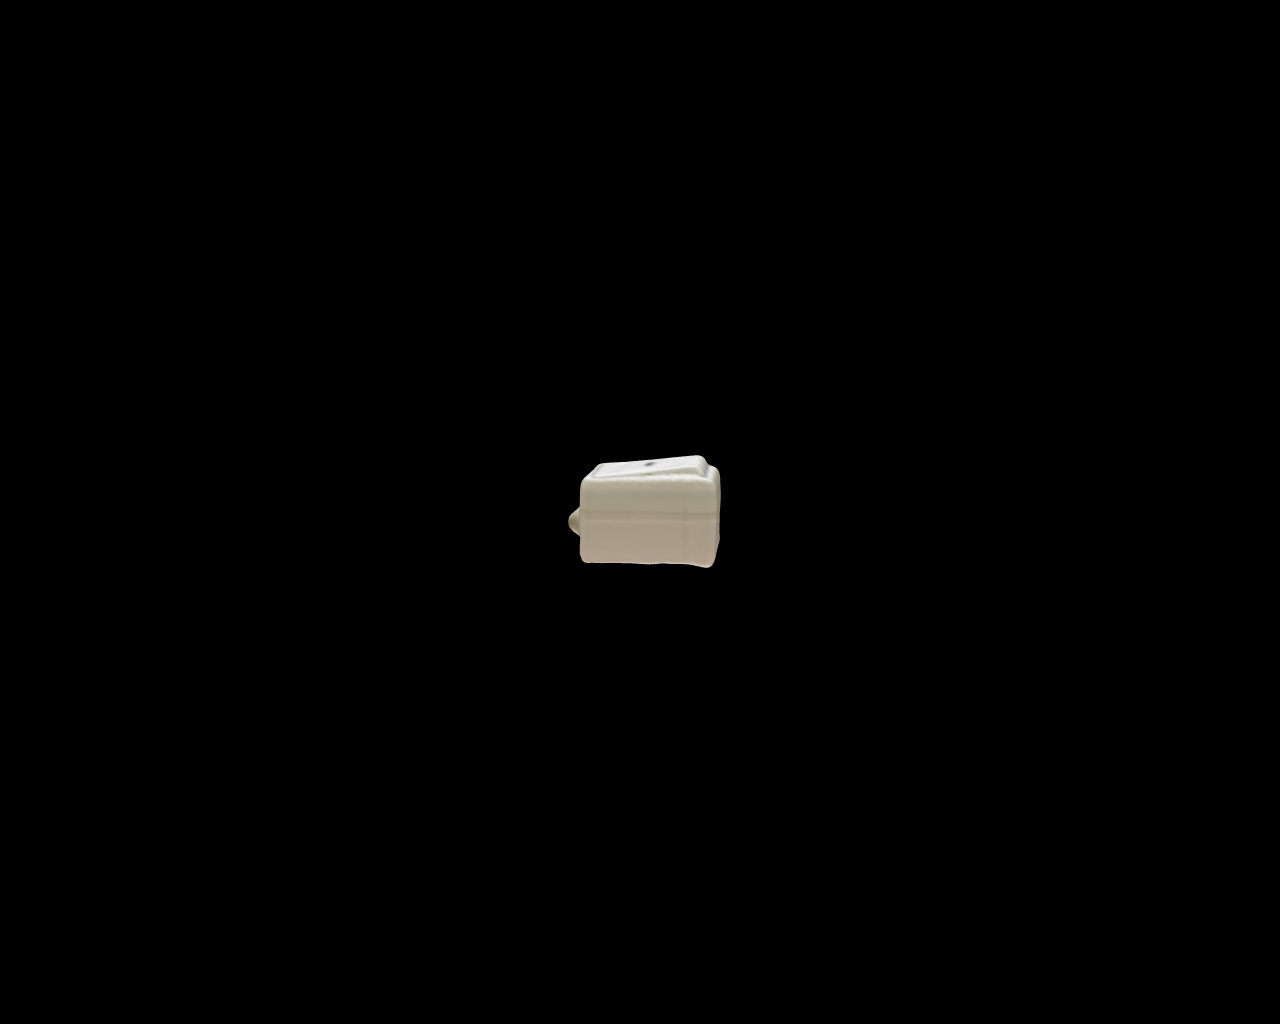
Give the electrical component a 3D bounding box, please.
[{"bbox_3d":[0.001,-0.003,0.650,0.096,0.061,0.062,1,12,7],"label":"electrical component"}]
